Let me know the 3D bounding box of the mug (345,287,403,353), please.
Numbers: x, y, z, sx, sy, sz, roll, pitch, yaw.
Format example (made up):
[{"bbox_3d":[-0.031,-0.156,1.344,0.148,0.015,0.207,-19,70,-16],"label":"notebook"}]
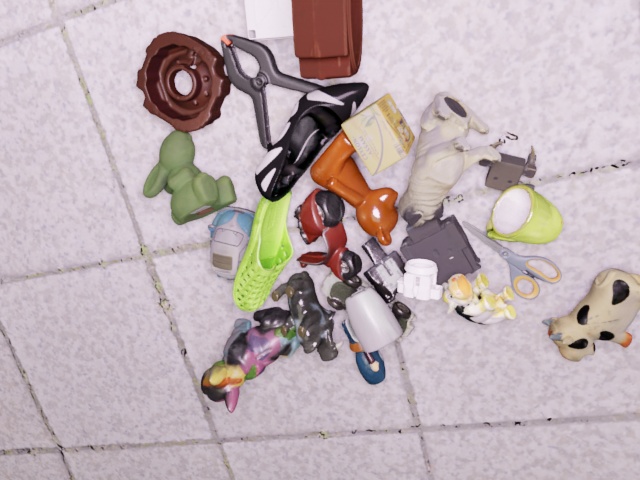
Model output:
[{"bbox_3d":[0.089,0.147,1.012,0.109,0.081,0.107,-26,90,53],"label":"mug"}]

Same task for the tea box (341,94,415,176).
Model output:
[{"bbox_3d":[0.101,-0.178,0.888,0.068,0.169,0.098,-29,99,23],"label":"tea box"}]

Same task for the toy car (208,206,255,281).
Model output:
[{"bbox_3d":[-0.179,0.019,1.076,0.109,0.103,0.161,15,111,10],"label":"toy car"}]

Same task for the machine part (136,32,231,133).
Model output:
[{"bbox_3d":[-0.252,-0.294,1.002,0.180,0.056,0.179,5,110,14],"label":"machine part"}]

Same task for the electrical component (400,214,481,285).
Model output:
[{"bbox_3d":[0.216,0.017,0.993,0.115,0.058,0.134,-31,100,21],"label":"electrical component"}]

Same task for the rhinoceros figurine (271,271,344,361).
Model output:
[{"bbox_3d":[-0.022,0.158,1.089,0.073,0.112,0.190,-23,90,47],"label":"rhinoceros figurine"}]

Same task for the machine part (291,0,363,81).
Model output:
[{"bbox_3d":[0.017,-0.353,0.826,0.087,0.201,0.200,2,110,11],"label":"machine part"}]

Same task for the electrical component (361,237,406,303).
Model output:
[{"bbox_3d":[0.120,0.055,1.020,0.075,0.047,0.119,-38,84,-10],"label":"electrical component"}]

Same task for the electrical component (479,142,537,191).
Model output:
[{"bbox_3d":[0.323,-0.125,0.921,0.102,0.045,0.078,11,141,14],"label":"electrical component"}]

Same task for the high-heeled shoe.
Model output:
[{"bbox_3d":[-0.013,-0.169,0.925,0.249,0.145,0.086,-31,135,23],"label":"high-heeled shoe"}]

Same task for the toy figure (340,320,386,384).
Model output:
[{"bbox_3d":[0.089,0.223,1.104,0.064,0.058,0.154,-7,113,42],"label":"toy figure"}]

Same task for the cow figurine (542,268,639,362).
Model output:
[{"bbox_3d":[0.487,0.137,0.952,0.127,0.085,0.194,20,117,0],"label":"cow figurine"}]

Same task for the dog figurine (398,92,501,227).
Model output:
[{"bbox_3d":[0.188,-0.136,0.922,0.121,0.172,0.190,19,137,-25],"label":"dog figurine"}]

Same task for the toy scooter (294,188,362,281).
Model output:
[{"bbox_3d":[-0.002,-0.003,1.035,0.135,0.075,0.183,-15,98,41],"label":"toy scooter"}]

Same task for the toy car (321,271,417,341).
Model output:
[{"bbox_3d":[0.097,0.129,1.069,0.202,0.056,0.073,31,108,1],"label":"toy car"}]

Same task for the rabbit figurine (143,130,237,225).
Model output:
[{"bbox_3d":[-0.263,-0.126,1.056,0.159,0.121,0.170,-25,84,29],"label":"rabbit figurine"}]

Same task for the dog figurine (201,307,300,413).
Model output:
[{"bbox_3d":[-0.142,0.242,1.087,0.192,0.219,0.108,-22,107,22],"label":"dog figurine"}]

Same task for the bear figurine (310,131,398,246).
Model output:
[{"bbox_3d":[0.082,-0.094,0.951,0.196,0.120,0.132,40,117,-3],"label":"bear figurine"}]

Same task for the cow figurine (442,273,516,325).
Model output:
[{"bbox_3d":[0.272,0.108,0.975,0.167,0.068,0.098,23,143,-32],"label":"cow figurine"}]
